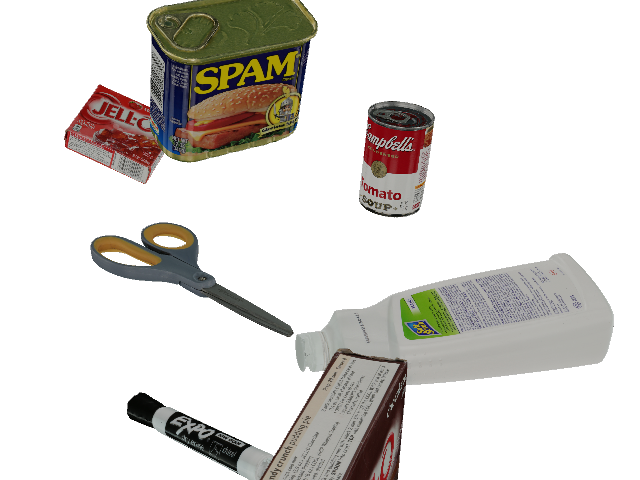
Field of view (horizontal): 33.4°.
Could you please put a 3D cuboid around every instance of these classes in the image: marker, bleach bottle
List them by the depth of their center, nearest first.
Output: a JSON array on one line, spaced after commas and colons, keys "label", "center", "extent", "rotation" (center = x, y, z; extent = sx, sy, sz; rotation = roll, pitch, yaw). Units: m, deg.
[{"label": "marker", "center": [-0.077, 0.119, 0.655], "extent": [0.121, 0.020, 0.020], "rotation": [16, 10, 39]}, {"label": "bleach bottle", "center": [0.102, 0.070, 0.863], "extent": [0.250, 0.068, 0.103], "rotation": [-6, 33, -14]}]

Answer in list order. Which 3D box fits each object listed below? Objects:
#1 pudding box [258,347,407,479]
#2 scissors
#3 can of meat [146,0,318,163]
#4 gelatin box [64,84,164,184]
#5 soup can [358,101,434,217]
[{"label": "pudding box", "center": [0.006, 0.114, 0.466], "extent": [0.039, 0.090, 0.113], "rotation": [10, 29, 14]}, {"label": "scissors", "center": [-0.090, 0.025, 0.853], "extent": [0.202, 0.016, 0.096], "rotation": [16, 30, 22]}, {"label": "can of meat", "center": [-0.058, -0.103, 0.675], "extent": [0.102, 0.084, 0.057], "rotation": [-16, 51, -24]}, {"label": "gelatin box", "center": [-0.193, -0.105, 1.039], "extent": [0.089, 0.073, 0.030], "rotation": [25, -41, -2]}, {"label": "soup can", "center": [0.077, -0.084, 1.098], "extent": [0.068, 0.102, 0.068], "rotation": [4, 30, -3]}]
